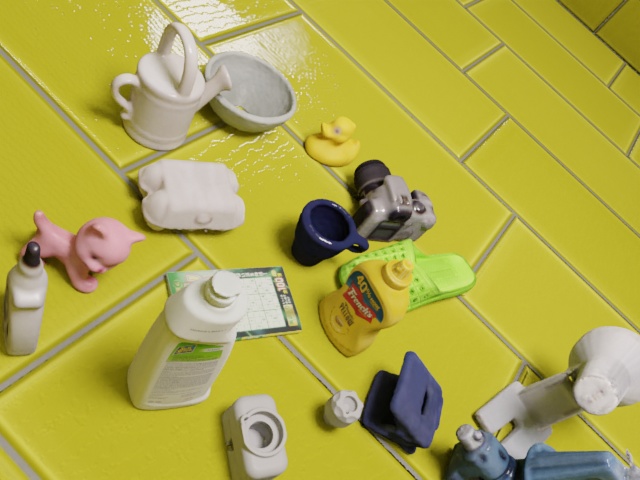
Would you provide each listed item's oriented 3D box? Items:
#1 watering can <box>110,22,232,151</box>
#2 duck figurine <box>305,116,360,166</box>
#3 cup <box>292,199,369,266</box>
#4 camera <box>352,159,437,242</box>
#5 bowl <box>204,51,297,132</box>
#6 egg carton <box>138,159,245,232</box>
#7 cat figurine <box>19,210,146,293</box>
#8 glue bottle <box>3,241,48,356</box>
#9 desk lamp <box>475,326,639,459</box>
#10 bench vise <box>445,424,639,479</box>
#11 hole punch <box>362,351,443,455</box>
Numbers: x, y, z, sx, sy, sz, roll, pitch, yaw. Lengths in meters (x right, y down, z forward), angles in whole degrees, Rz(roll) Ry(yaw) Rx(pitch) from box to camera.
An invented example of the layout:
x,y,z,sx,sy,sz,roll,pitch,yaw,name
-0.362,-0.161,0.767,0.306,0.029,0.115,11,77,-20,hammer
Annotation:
x,y,z,sx,sy,sz,roll,pitch,yaw,name
-0.217,-0.235,0.851,0.101,0.193,0.173,46,46,7,watering can
0.035,-0.187,1.048,0.105,0.086,0.077,6,54,-28,duck figurine
0.008,0.003,0.882,0.118,0.094,0.092,26,47,-13,cup
0.124,-0.077,1.011,0.144,0.100,0.136,4,55,-30,camera
-0.130,-0.244,0.996,0.168,0.074,0.167,17,50,-21,bowl
-0.184,-0.060,0.828,0.151,0.069,0.107,-1,58,-33,egg carton
-0.282,0.002,0.685,0.128,0.117,0.067,24,48,-15,cat figurine
-0.304,0.053,0.595,0.037,0.173,0.078,0,57,-31,glue bottle
0.379,0.232,0.859,0.204,0.213,0.118,-20,69,-40,desk lamp
0.280,0.309,0.735,0.208,0.219,0.121,23,48,-16,bench vise
0.128,0.224,0.794,0.101,0.091,0.109,33,46,-6,hole punch
